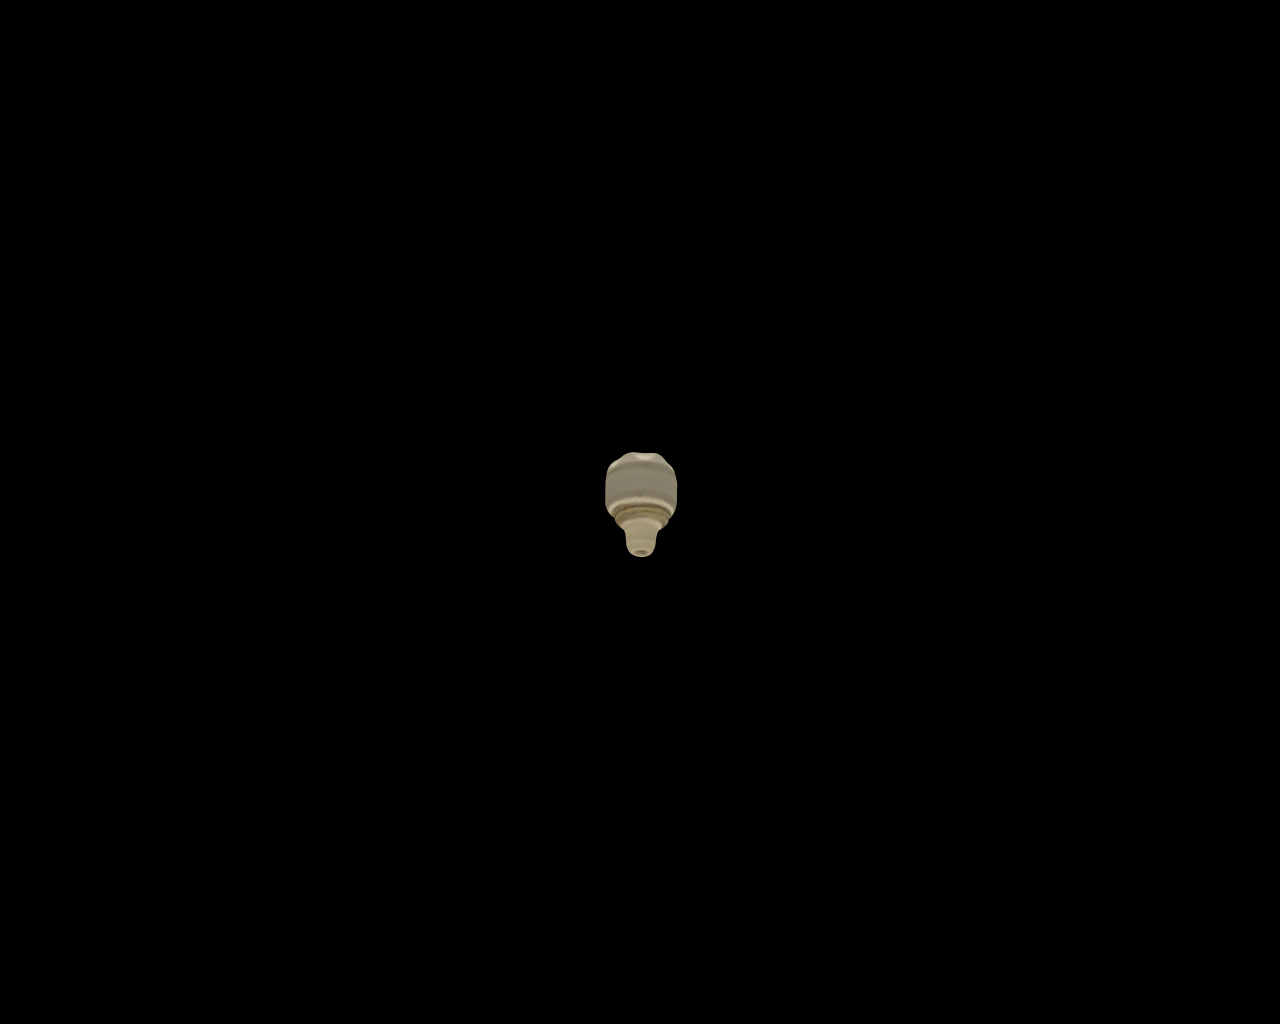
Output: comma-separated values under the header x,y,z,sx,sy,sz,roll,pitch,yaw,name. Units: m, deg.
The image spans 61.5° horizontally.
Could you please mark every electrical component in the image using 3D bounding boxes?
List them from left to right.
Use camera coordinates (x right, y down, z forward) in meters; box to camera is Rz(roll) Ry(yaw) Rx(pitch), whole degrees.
x,y,z,sx,sy,sz,roll,pitch,yaw,name
0.001,-0.003,0.650,0.043,0.062,0.043,0,-25,0,electrical component
